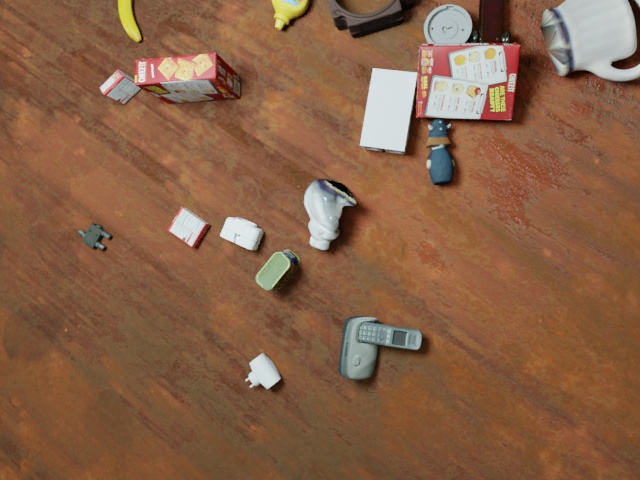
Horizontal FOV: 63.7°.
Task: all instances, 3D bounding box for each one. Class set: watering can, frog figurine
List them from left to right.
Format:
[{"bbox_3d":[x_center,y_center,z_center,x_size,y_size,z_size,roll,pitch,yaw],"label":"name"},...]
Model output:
[{"bbox_3d":[0.004,-0.062,1.236,0.158,0.122,0.140,-56,45,14],"label":"frog figurine"},{"bbox_3d":[0.598,-0.502,1.128,0.223,0.104,0.349,-15,84,12],"label":"watering can"}]
